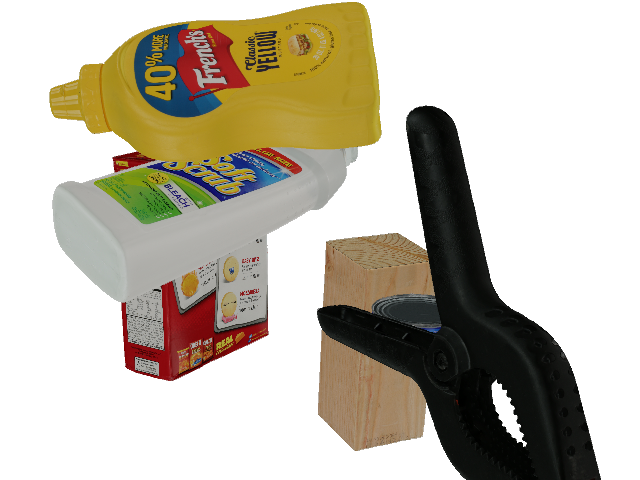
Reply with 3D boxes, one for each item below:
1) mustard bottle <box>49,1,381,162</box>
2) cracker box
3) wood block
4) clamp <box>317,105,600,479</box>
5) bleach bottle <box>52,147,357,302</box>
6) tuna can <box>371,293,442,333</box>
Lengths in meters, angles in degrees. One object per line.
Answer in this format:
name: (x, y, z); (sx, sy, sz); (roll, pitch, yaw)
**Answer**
mustard bottle: (-0.063, -0.090, 0.629); (0.191, 0.096, 0.058); (-6, -36, 1)
cracker box: (-0.125, 0.011, 1.060); (0.072, 0.214, 0.163); (7, 16, 32)
wood block: (0.059, 0.106, 1.140); (0.090, 0.206, 0.091); (-7, 22, -25)
clamp: (0.073, 0.046, 0.527); (0.036, 0.165, 0.210); (-9, 43, -31)
bleach bottle: (-0.076, -0.039, 0.842); (0.250, 0.068, 0.103); (-26, 49, -34)
tuna can: (0.087, 0.076, 0.947); (0.086, 0.034, 0.086); (1, 15, 0)
